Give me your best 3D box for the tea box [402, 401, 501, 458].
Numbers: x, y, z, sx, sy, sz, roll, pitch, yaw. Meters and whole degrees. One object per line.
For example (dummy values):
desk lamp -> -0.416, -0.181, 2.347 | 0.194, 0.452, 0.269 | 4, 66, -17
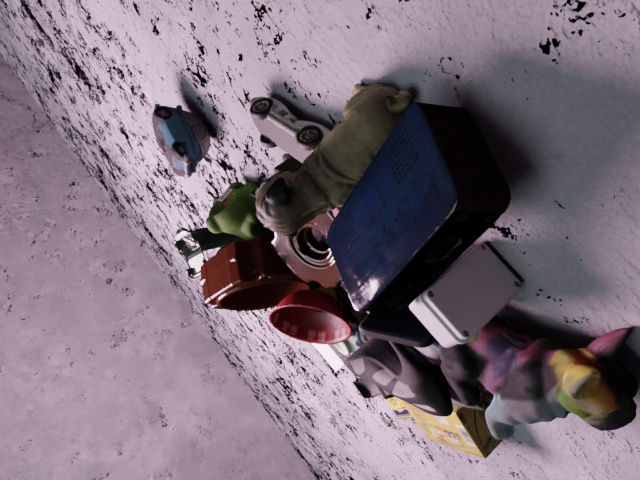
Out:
tea box -> 0.230, 0.304, 0.933 | 0.098, 0.068, 0.170 | 57, 158, -7

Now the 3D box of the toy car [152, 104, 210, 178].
toy car -> -0.283, -0.216, 1.127 | 0.162, 0.103, 0.109 | 56, 156, 21

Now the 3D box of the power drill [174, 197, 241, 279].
power drill -> -0.204, 0.017, 1.191 | 0.086, 0.207, 0.232 | -25, 90, 48

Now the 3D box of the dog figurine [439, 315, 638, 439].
dog figurine -> 0.253, 0.143, 0.630 | 0.191, 0.108, 0.219 | 50, 152, 14

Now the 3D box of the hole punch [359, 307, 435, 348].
hole punch -> 0.121, 0.079, 0.757 | 0.142, 0.116, 0.092 | 5, 110, 28

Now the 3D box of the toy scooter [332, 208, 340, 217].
toy scooter -> 0.080, -0.016, 0.771 | 0.184, 0.075, 0.135 | 42, 158, 16

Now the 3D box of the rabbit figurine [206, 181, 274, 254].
rabbit figurine -> -0.143, -0.017, 1.116 | 0.121, 0.159, 0.170 | -2, 137, 51

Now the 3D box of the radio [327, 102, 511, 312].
radio -> 0.095, -0.024, 0.590 | 0.229, 0.073, 0.131 | -58, 42, 46

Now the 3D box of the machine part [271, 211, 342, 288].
machine part -> -0.002, -0.003, 0.883 | 0.180, 0.056, 0.179 | 19, 130, 24

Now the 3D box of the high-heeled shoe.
high-heeled shoe -> 0.124, 0.225, 0.875 | 0.145, 0.086, 0.248 | 52, 159, 8

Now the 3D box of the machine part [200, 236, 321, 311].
machine part -> -0.111, 0.071, 1.034 | 0.201, 0.201, 0.087 | -31, 61, 43

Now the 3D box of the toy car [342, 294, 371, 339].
toy car -> 0.112, 0.181, 1.004 | 0.202, 0.053, 0.089 | 53, 164, 9

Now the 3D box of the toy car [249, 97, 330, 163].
toy car -> -0.040, -0.159, 0.818 | 0.202, 0.056, 0.073 | 38, 158, 35

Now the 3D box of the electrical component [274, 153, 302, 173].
electrical component -> -0.041, -0.116, 0.866 | 0.094, 0.063, 0.021 | 30, 147, 45

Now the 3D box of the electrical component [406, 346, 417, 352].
electrical component -> 0.135, 0.147, 0.924 | 0.102, 0.045, 0.078 | 32, 140, 38

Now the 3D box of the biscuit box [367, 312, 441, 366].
biscuit box -> 0.134, 0.112, 0.856 | 0.203, 0.063, 0.059 | 34, 151, 39

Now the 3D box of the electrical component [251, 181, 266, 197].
electrical component -> -0.060, -0.066, 0.979 | 0.115, 0.058, 0.134 | 54, 157, -6

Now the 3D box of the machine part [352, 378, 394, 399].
machine part -> 0.107, 0.272, 1.028 | 0.084, 0.039, 0.139 | 50, 154, 10

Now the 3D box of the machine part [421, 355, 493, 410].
machine part -> 0.212, 0.219, 0.838 | 0.079, 0.079, 0.243 | 56, 156, -5

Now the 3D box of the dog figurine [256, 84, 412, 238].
dog figurine -> 0.016, -0.090, 0.636 | 0.121, 0.190, 0.172 | 45, 154, 18
